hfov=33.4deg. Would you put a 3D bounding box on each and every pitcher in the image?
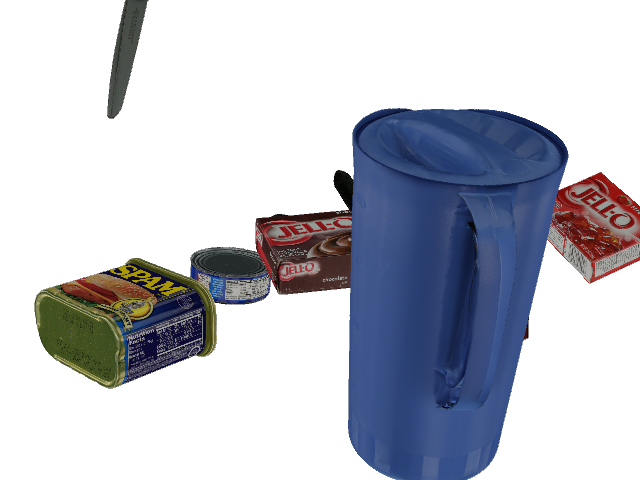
[{"bbox_3d":[0.080,0.044,0.702,0.145,0.243,0.149,21,32,31],"label":"pitcher"}]

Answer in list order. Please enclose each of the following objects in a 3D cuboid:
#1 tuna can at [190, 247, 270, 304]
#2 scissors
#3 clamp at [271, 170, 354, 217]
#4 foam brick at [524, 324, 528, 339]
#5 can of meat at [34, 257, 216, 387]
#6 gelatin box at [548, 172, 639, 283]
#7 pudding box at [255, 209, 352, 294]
[{"bbox_3d":[-0.094,0.036,1.113,0.086,0.034,0.086,5,18,-2],"label":"tuna can"},{"bbox_3d":[-0.106,-0.183,0.738,0.096,0.202,0.016,-5,-11,-7],"label":"scissors"},{"bbox_3d":[0.053,-0.005,1.265,0.210,0.036,0.164,33,40,24],"label":"clamp"},{"bbox_3d":[0.182,0.064,1.106,0.051,0.078,0.053,-14,20,-42],"label":"foam brick"},{"bbox_3d":[-0.138,0.057,0.747,0.102,0.057,0.083,18,25,39],"label":"can of meat"},{"bbox_3d":[0.231,-0.013,0.898,0.073,0.030,0.089,-23,45,-13],"label":"gelatin box"},{"bbox_3d":[0.006,0.008,0.937,0.113,0.039,0.090,-4,26,-15],"label":"pudding box"}]
